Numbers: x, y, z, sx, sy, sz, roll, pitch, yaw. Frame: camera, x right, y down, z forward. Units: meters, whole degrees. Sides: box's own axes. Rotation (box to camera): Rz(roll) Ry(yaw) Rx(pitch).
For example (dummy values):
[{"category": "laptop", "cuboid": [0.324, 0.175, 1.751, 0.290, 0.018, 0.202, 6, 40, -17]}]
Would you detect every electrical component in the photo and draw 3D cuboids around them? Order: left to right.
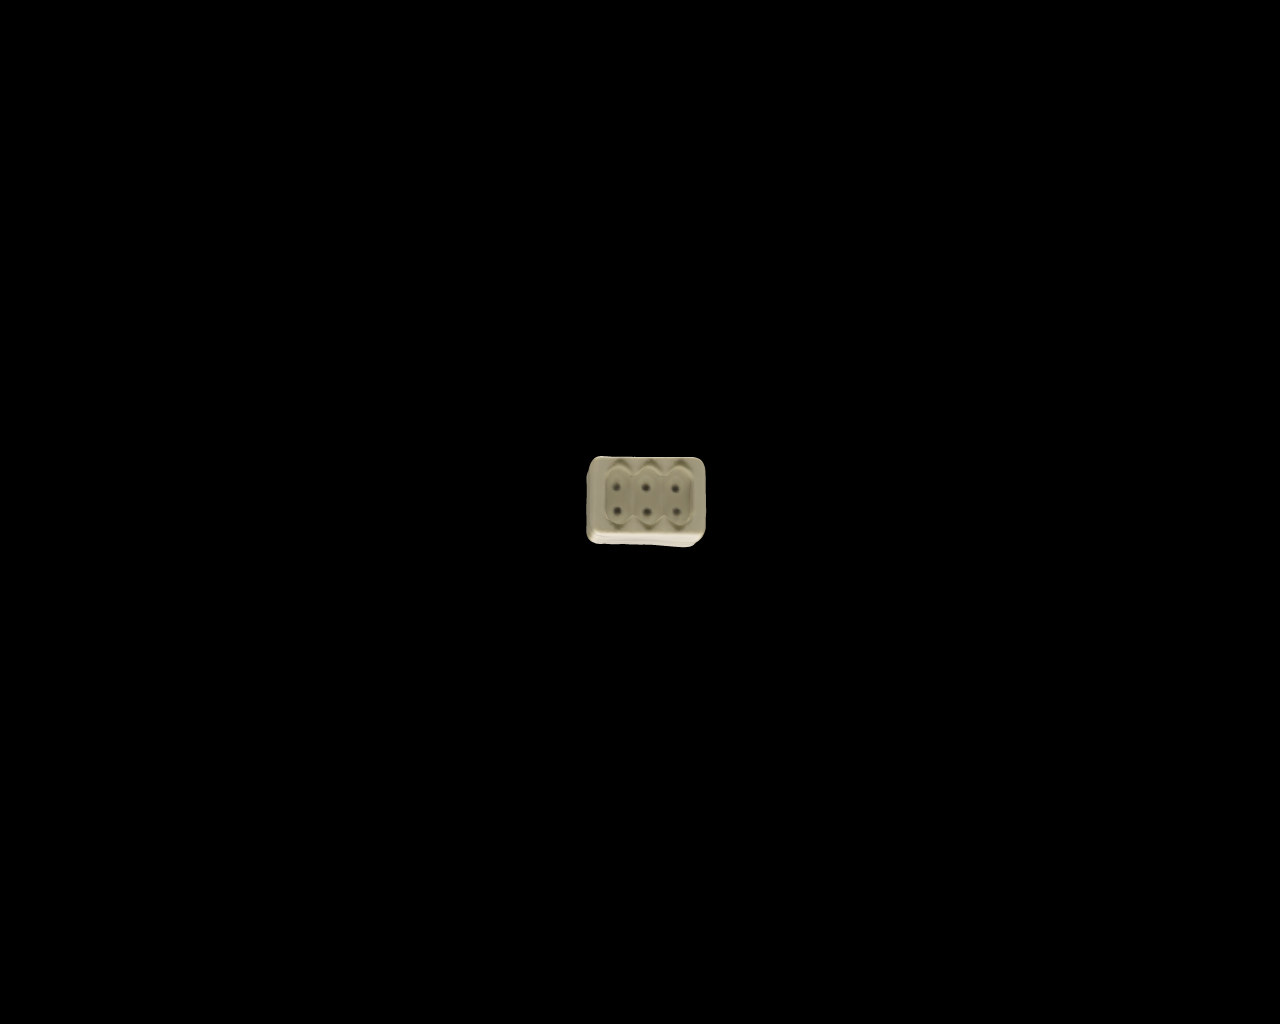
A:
[{"category": "electrical component", "cuboid": [0.001, -0.003, 0.650, 0.066, 0.047, 0.076, 1, -11, -7]}]
